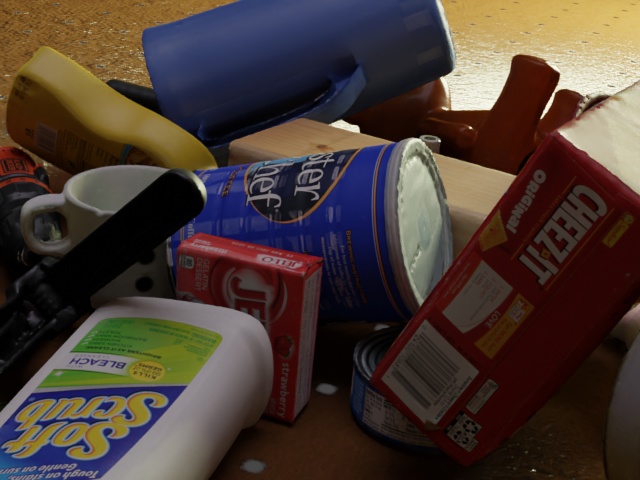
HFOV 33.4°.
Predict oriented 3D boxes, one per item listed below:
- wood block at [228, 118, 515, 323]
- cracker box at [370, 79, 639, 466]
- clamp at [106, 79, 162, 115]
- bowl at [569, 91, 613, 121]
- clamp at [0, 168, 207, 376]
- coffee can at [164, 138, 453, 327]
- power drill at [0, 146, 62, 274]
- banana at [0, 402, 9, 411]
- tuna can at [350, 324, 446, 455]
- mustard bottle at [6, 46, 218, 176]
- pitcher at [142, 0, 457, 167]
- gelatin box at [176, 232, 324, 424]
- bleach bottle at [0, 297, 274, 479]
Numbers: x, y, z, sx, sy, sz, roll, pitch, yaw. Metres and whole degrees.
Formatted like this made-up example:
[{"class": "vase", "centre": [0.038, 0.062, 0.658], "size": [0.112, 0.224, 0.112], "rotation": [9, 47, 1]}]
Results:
[{"class": "wood block", "centre": [0.044, -0.011, 0.727], "size": [0.206, 0.090, 0.090], "rotation": [19, 27, 31]}, {"class": "cracker box", "centre": [0.138, 0.001, 0.532], "size": [0.072, 0.164, 0.213], "rotation": [43, 38, 16]}, {"class": "clamp", "centre": [-0.123, -0.133, 1.056], "size": [0.120, 0.039, 0.172], "rotation": [-20, 36, -36]}, {"class": "bowl", "centre": [0.202, -0.020, 0.750], "size": [0.055, 0.162, 0.161], "rotation": [-24, -1, 41]}, {"class": "clamp", "centre": [-0.147, 0.036, 0.548], "size": [0.164, 0.036, 0.210], "rotation": [-41, 8, -22]}, {"class": "coffee can", "centre": [-0.004, 0.001, 0.621], "size": [0.140, 0.103, 0.102], "rotation": [-6, 17, 23]}, {"class": "power drill", "centre": [-0.273, -0.018, 0.725], "size": [0.187, 0.057, 0.185], "rotation": [-1, 19, -21]}, {"class": "banana", "centre": [-0.200, 0.108, 0.457], "size": [0.069, 0.037, 0.197], "rotation": [7, 23, 6]}, {"class": "tuna can", "centre": [0.059, 0.080, 0.580], "size": [0.086, 0.034, 0.086], "rotation": [4, 23, -2]}, {"class": "mustard bottle", "centre": [-0.136, -0.060, 0.788], "size": [0.191, 0.096, 0.058], "rotation": [31, 55, 1]}, {"class": "pitcher", "centre": [-0.014, -0.144, 0.880], "size": [0.243, 0.149, 0.145], "rotation": [-19, -9, 7]}, {"class": "gelatin box", "centre": [-0.040, 0.046, 0.570], "size": [0.073, 0.089, 0.030], "rotation": [12, 22, 18]}, {"class": "bleach bottle", "centre": [-0.102, 0.108, 0.447], "size": [0.103, 0.068, 0.250], "rotation": [8, 25, 12]}]
